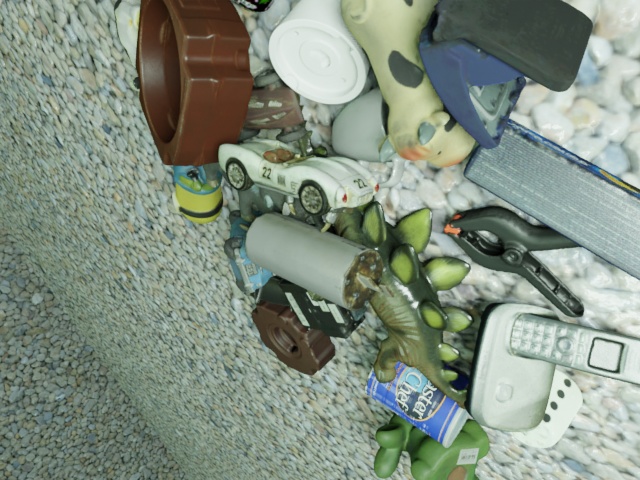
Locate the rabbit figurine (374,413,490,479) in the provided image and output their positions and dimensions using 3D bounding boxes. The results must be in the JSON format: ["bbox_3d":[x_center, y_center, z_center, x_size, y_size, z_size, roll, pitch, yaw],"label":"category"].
[{"bbox_3d":[0.161,0.339,0.870,0.170,0.159,0.121,-155,63,-64],"label":"rabbit figurine"}]

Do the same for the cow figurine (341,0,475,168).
[{"bbox_3d":[0.084,-0.155,0.488,0.085,0.127,0.194,-11,113,55],"label":"cow figurine"}]

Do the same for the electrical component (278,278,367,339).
[{"bbox_3d":[0.010,0.099,0.876,0.134,0.058,0.114,-2,124,48],"label":"electrical component"}]

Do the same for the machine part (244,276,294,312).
[{"bbox_3d":[-0.088,0.083,0.968,0.139,0.039,0.084,16,108,36],"label":"machine part"}]

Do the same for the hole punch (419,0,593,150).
[{"bbox_3d":[0.138,-0.151,0.437,0.116,0.142,0.092,34,149,0],"label":"hole punch"}]

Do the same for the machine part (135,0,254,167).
[{"bbox_3d":[-0.161,-0.209,0.670,0.201,0.087,0.201,62,144,28],"label":"machine part"}]

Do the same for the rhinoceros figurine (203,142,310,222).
[{"bbox_3d":[-0.087,-0.089,0.794,0.190,0.073,0.112,38,135,16],"label":"rhinoceros figurine"}]

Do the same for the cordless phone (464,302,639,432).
[{"bbox_3d":[0.266,0.153,0.600,0.184,0.088,0.146,11,89,27],"label":"cordless phone"}]

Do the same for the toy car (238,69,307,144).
[{"bbox_3d":[-0.084,-0.168,0.690,0.202,0.053,0.089,23,135,57],"label":"toy car"}]

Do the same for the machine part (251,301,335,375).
[{"bbox_3d":[-0.053,0.179,1.023,0.180,0.056,0.179,30,143,26],"label":"machine part"}]

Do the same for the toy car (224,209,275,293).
[{"bbox_3d":[-0.088,0.008,0.847,0.103,0.162,0.109,-14,113,3],"label":"toy car"}]

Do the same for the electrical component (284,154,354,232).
[{"bbox_3d":[0.000,-0.059,0.646,0.102,0.045,0.078,33,126,32],"label":"electrical component"}]

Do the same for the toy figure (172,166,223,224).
[{"bbox_3d":[-0.200,-0.096,0.895,0.089,0.082,0.180,43,143,11],"label":"toy figure"}]

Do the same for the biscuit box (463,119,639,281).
[{"bbox_3d":[0.233,-0.038,0.483,0.203,0.059,0.062,35,116,17],"label":"biscuit box"}]

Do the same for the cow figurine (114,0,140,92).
[{"bbox_3d":[-0.257,-0.272,0.794,0.098,0.068,0.167,33,140,30],"label":"cow figurine"}]

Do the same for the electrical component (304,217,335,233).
[{"bbox_3d":[-0.002,-0.002,0.820,0.063,0.021,0.093,1,125,47],"label":"electrical component"}]

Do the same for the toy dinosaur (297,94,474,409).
[{"bbox_3d":[0.079,0.034,0.706,0.471,0.105,0.198,52,138,3],"label":"toy dinosaur"}]

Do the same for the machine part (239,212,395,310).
[{"bbox_3d":[-0.011,0.022,0.663,0.244,0.079,0.079,21,137,37],"label":"machine part"}]

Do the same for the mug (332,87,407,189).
[{"bbox_3d":[0.063,-0.110,0.588,0.107,0.081,0.109,-1,91,56],"label":"mug"}]

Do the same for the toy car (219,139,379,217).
[{"bbox_3d":[-0.029,-0.074,0.590,0.202,0.073,0.056,20,118,37],"label":"toy car"}]
